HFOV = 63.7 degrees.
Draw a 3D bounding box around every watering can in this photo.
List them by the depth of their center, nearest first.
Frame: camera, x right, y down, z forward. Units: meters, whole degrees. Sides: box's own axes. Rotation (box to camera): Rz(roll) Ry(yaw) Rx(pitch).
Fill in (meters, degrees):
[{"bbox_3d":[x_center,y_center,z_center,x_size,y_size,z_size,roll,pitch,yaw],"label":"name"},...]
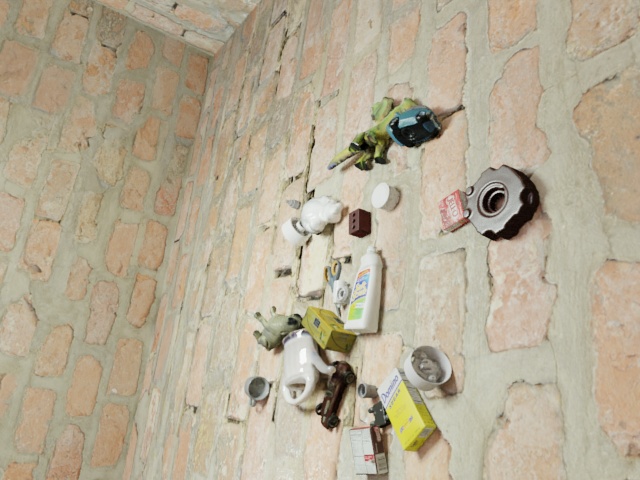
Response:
[{"bbox_3d":[-0.040,0.379,1.605,0.341,0.104,0.230,-50,36,45],"label":"watering can"}]

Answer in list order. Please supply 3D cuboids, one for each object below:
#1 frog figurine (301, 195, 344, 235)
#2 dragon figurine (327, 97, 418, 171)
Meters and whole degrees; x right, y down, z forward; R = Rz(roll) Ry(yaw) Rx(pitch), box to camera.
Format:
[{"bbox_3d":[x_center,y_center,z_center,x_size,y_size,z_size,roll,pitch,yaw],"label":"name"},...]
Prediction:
[{"bbox_3d":[0.005,-0.090,1.791,0.139,0.122,0.158,-60,15,-18],"label":"frog figurine"},{"bbox_3d":[0.176,-0.368,1.718,0.408,0.121,0.247,-7,51,55],"label":"dragon figurine"}]
